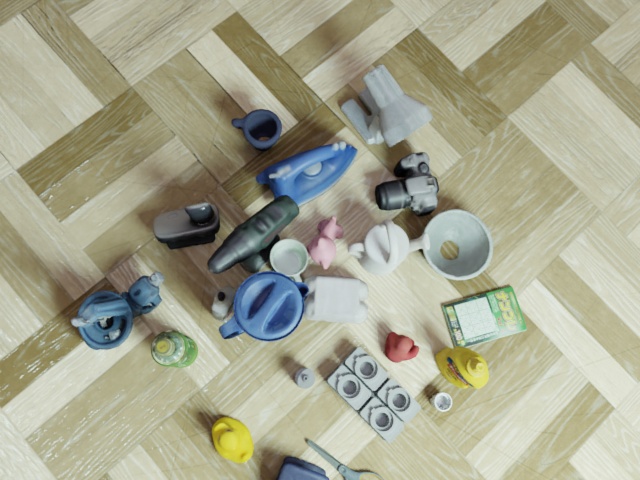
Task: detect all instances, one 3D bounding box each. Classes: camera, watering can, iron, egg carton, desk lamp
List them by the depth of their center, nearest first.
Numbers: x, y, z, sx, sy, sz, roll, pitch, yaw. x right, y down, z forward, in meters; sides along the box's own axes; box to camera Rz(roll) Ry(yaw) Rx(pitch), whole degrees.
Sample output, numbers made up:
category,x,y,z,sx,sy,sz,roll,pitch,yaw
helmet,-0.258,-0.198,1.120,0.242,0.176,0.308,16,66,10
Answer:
category,x,y,z,sx,sy,sz,roll,pitch,yaw
watering can,0.152,0.010,1.261,0.173,0.194,0.101,-26,80,-10
egg carton,0.035,0.132,1.286,0.150,0.069,0.107,4,76,-4
iron,-0.015,-0.175,1.317,0.258,0.141,0.118,-30,81,-11
desk lamp,0.149,-0.298,1.323,0.118,0.213,0.203,-36,82,-11
camera,0.199,-0.128,1.345,0.137,0.101,0.143,-10,78,-7

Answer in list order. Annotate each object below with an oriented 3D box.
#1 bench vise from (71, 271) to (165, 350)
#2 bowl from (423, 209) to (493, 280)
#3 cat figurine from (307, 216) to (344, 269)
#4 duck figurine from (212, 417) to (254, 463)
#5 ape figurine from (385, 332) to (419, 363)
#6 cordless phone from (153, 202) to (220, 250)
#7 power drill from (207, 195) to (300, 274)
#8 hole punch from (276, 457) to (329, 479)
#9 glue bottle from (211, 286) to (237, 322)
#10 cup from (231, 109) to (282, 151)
category,x,y,z,sx,sy,sz,roll,pitch,yaw
bench vise,-0.423,0.130,1.171,0.121,0.219,0.207,30,76,3
bowl,0.311,0.017,1.333,0.167,0.074,0.167,1,77,-4
cat figurine,0.012,0.005,1.290,0.067,0.117,0.128,21,76,1
duck figurine,-0.184,0.419,1.192,0.077,0.086,0.104,-40,83,-12
ape figurine,0.181,0.234,1.262,0.076,0.092,0.078,-37,82,-12
cordless phone,-0.295,-0.048,1.242,0.147,0.185,0.094,-15,78,-8
power drill,-0.140,0.005,1.230,0.075,0.208,0.230,44,77,6
hole punch,-0.040,0.513,1.179,0.108,0.091,0.101,19,76,0
glue bottle,-0.204,0.130,1.214,0.037,0.173,0.078,26,76,2
cup,-0.148,-0.251,1.348,0.118,0.095,0.092,11,76,-2
